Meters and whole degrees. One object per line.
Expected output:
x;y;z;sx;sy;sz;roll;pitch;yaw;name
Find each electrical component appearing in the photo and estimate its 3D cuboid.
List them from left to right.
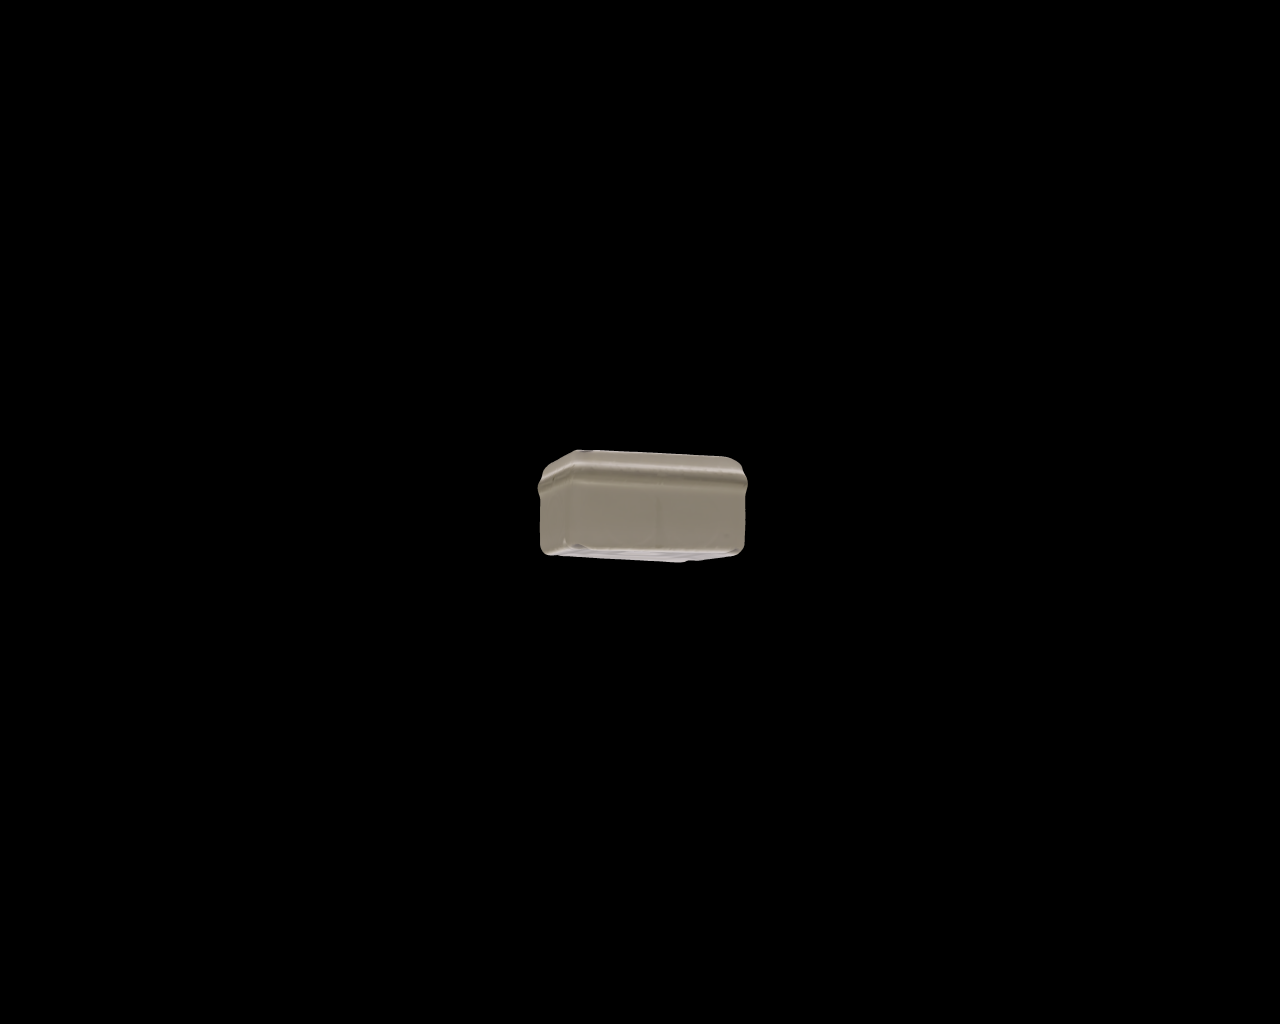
0.001;-0.003;0.650;0.113;0.057;0.078;3;-7;-22;electrical component
